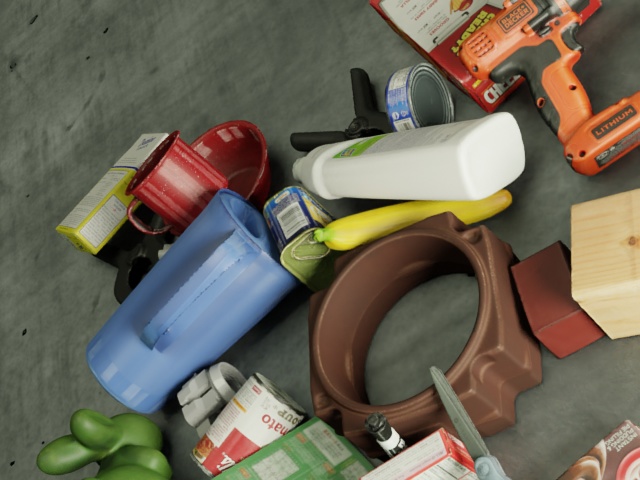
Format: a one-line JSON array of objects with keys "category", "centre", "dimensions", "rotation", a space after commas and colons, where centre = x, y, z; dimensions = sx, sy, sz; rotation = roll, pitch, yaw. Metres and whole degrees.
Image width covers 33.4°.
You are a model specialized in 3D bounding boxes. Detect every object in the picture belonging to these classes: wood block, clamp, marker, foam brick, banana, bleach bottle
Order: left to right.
[{"category": "clamp", "centre": [-0.226, 0.027, 1.320], "dimensions": [0.165, 0.036, 0.210], "rotation": [-32, 41, 21]}, {"category": "clamp", "centre": [0.037, -0.112, 1.192], "dimensions": [0.120, 0.039, 0.172], "rotation": [-45, 43, 12]}, {"category": "bleach bottle", "centre": [0.074, -0.078, 1.075], "dimensions": [0.251, 0.068, 0.102], "rotation": [1, 24, 46]}, {"category": "marker", "centre": [0.064, 0.176, 0.904], "dimensions": [0.020, 0.121, 0.020], "rotation": [-13, 53, 18]}, {"category": "banana", "centre": [0.087, -0.017, 1.043], "dimensions": [0.197, 0.037, 0.070], "rotation": [-13, 8, -7]}, {"category": "foam brick", "centre": [0.207, 0.051, 0.921], "dimensions": [0.051, 0.053, 0.078], "rotation": [-30, 47, 21]}, {"category": "wood block", "centre": [0.311, 0.005, 0.837], "dimensions": [0.206, 0.090, 0.091], "rotation": [-14, 54, 33]}]

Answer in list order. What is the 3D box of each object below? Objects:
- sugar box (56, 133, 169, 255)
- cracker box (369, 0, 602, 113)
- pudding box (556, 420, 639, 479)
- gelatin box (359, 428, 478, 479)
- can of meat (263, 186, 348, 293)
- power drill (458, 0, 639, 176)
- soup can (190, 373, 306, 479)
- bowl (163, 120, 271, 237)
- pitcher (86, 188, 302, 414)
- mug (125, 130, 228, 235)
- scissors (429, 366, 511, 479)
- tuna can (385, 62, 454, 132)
[{"category": "sugar box", "centre": [-0.255, -0.061, 1.366], "dimensions": [0.176, 0.048, 0.093], "rotation": [-48, 24, -17]}, {"category": "cracker box", "centre": [0.172, -0.256, 1.153], "dimensions": [0.164, 0.072, 0.214], "rotation": [-45, 44, 8]}, {"category": "pudding box", "centre": [0.224, 0.207, 0.807], "dimensions": [0.113, 0.039, 0.090], "rotation": [-44, 44, 8]}, {"category": "gelatin box", "centre": [0.090, 0.202, 0.900], "dimensions": [0.089, 0.073, 0.030], "rotation": [-36, 43, 16]}, {"category": "can of meat", "centre": [-0.007, 0.001, 1.105], "dimensions": [0.057, 0.102, 0.084], "rotation": [-38, 41, 11]}, {"category": "power drill", "centre": [0.246, -0.169, 0.995], "dimensions": [0.184, 0.057, 0.188], "rotation": [-38, 64, 14]}, {"category": "soup can", "centre": [-0.070, 0.190, 1.050], "dimensions": [0.102, 0.068, 0.069], "rotation": [-51, 42, -2]}, {"category": "bowl", "centre": [-0.112, -0.061, 1.271], "dimensions": [0.162, 0.055, 0.162], "rotation": [-22, 49, 28]}, {"category": "pitcher", "centre": [-0.139, 0.072, 1.140], "dimensions": [0.243, 0.149, 0.145], "rotation": [-45, 42, 11]}, {"category": "mug", "centre": [-0.165, -0.053, 1.192], "dimensions": [0.117, 0.081, 0.093], "rotation": [-47, 18, 11]}, {"category": "scissors", "centre": [0.147, 0.178, 0.822], "dimensions": [0.096, 0.016, 0.202], "rotation": [-30, 64, 36]}, {"category": "tuna can", "centre": [0.104, -0.140, 1.119], "dimensions": [0.034, 0.086, 0.086], "rotation": [-11, 55, 37]}]
